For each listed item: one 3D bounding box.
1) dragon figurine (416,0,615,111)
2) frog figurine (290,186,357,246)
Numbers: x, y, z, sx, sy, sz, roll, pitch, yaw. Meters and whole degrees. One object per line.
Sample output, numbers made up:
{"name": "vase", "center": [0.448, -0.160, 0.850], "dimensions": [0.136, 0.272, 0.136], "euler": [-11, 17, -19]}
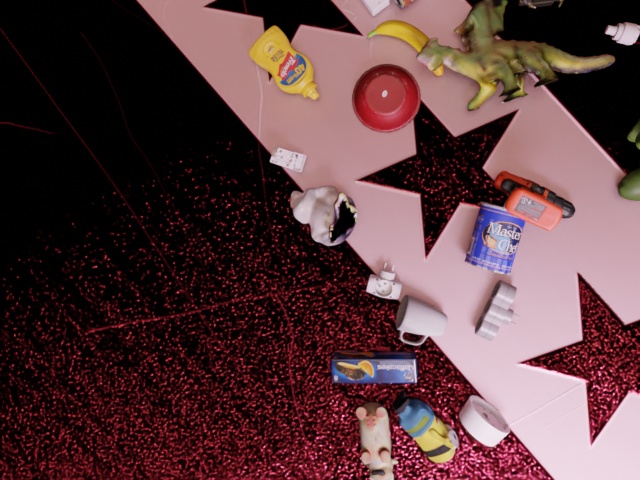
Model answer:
{"name": "dragon figurine", "center": [0.410, -0.427, 1.128], "dimensions": [0.411, 0.121, 0.244], "euler": [-18, 84, -3]}
{"name": "frog figurine", "center": [0.004, -0.061, 1.219], "dimensions": [0.160, 0.123, 0.136], "euler": [15, 108, 44]}
